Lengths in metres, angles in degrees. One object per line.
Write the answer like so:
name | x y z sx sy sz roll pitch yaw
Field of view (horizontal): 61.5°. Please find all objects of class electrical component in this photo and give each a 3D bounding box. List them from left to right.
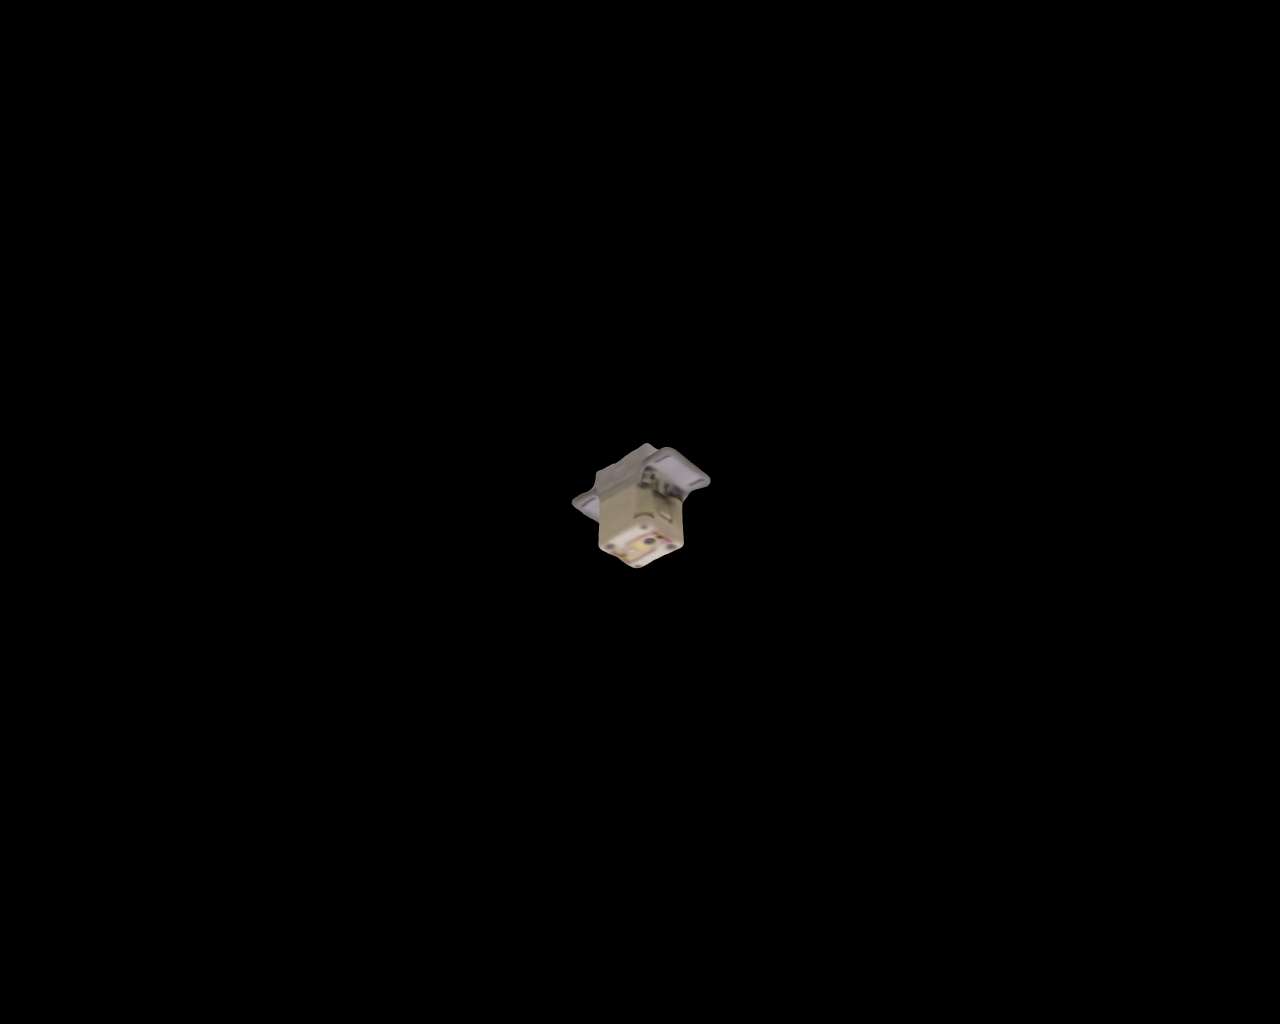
electrical component | 0.001 -0.003 0.650 0.081 0.064 0.042 -29 -46 33
